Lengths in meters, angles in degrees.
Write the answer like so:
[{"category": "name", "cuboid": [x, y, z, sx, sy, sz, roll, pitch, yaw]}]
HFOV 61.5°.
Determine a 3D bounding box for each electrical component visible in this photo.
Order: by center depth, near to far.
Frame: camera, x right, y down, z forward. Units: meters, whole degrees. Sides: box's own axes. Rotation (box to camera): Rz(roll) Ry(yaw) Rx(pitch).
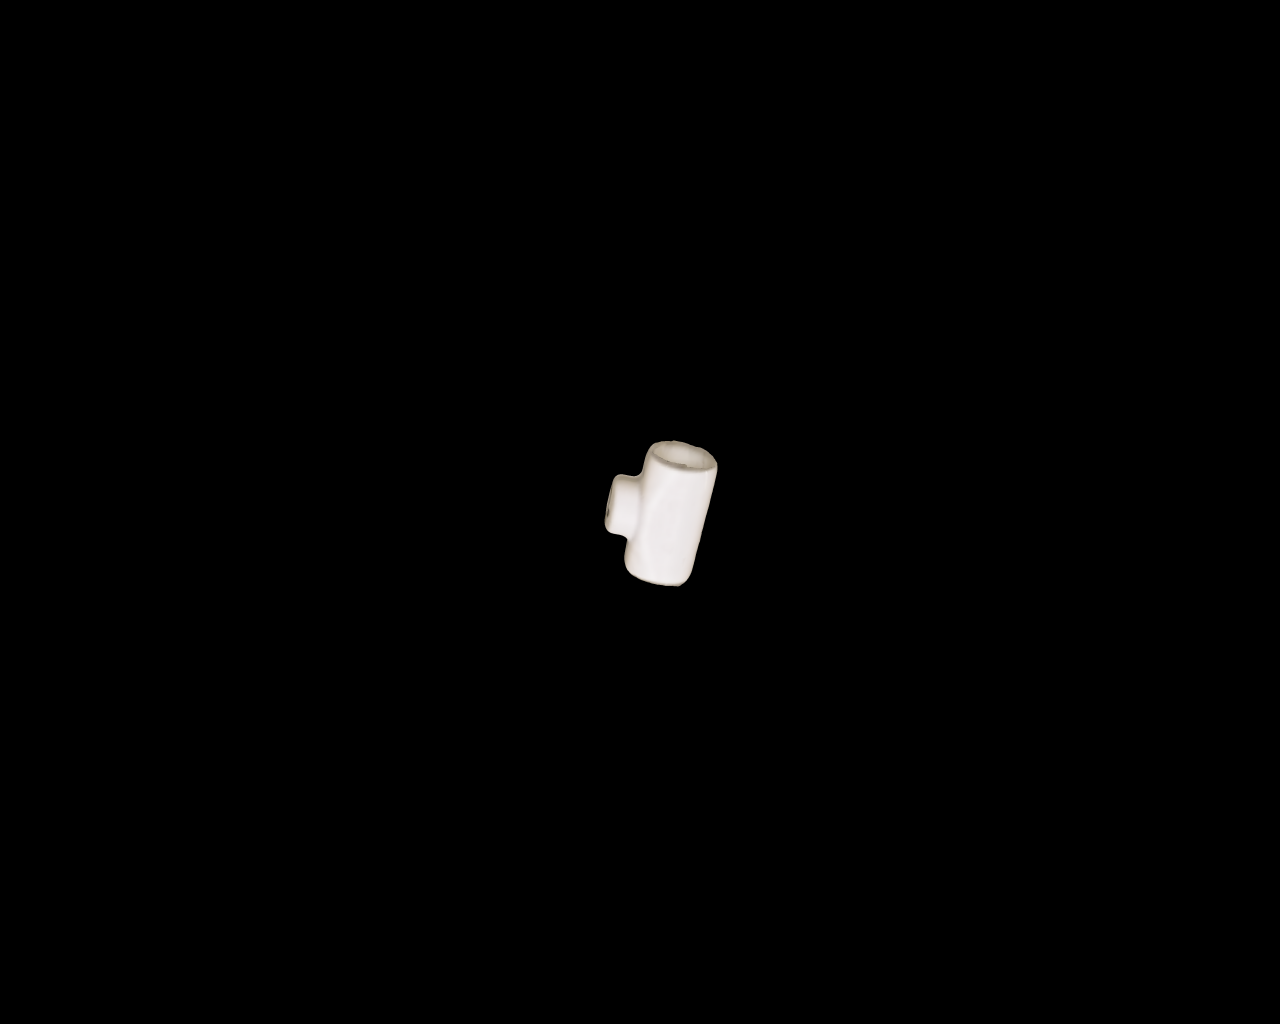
[{"category": "electrical component", "cuboid": [0.001, -0.003, 0.650, 0.079, 0.077, 0.044, 11, 24, -5]}]
